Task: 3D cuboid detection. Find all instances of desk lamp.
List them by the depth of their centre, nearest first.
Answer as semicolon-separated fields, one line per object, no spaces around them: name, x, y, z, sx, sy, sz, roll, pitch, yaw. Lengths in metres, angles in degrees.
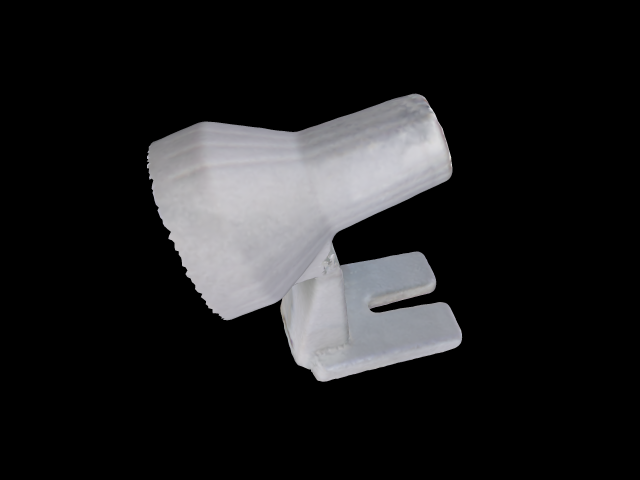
desk lamp;0.004;0.001;0.400;0.203;0.214;0.117;-12;50;-10
